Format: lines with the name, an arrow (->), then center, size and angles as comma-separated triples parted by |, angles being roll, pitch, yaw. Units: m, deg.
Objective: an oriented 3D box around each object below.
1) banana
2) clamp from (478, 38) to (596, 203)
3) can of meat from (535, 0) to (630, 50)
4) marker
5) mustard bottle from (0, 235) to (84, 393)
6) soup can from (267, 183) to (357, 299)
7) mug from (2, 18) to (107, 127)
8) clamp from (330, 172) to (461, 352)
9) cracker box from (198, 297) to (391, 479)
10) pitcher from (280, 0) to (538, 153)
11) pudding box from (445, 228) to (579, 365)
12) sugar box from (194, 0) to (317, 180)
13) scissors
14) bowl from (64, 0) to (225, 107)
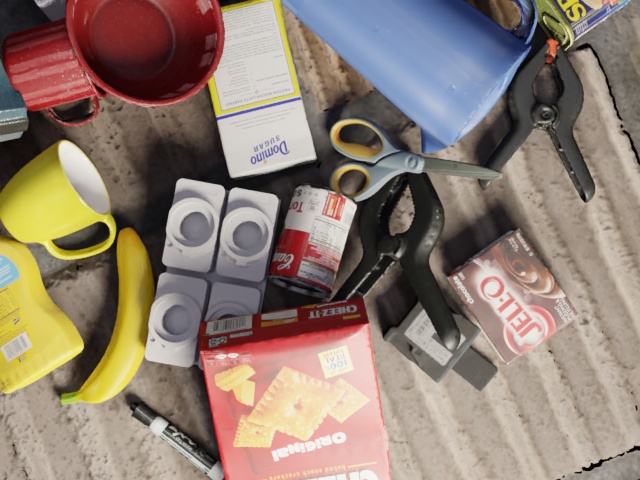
banana -> -0.207, 0.088, 1.104 | 0.069, 0.037, 0.198 | 20, 88, 1
clamp -> 0.241, -0.120, 1.110 | 0.120, 0.039, 0.171 | 16, 87, -4
can of meat -> 0.261, -0.263, 1.109 | 0.084, 0.057, 0.102 | -35, 87, -4
marker -> -0.147, 0.208, 1.107 | 0.121, 0.020, 0.020 | 37, 88, 2
mustard bottle -> -0.329, 0.054, 1.095 | 0.096, 0.058, 0.191 | -32, 87, 14
soup can -> -0.007, 0.001, 1.086 | 0.068, 0.068, 0.102 | 17, 79, 1
mug -> -0.269, -0.170, 1.099 | 0.081, 0.093, 0.117 | -14, 123, 4
clamp -> 0.085, 0.016, 1.077 | 0.165, 0.036, 0.210 | 8, 76, 34
cracker box -> -0.020, 0.175, 1.045 | 0.164, 0.072, 0.214 | -9, 111, 0
pitcher -> 0.088, -0.220, 1.072 | 0.243, 0.145, 0.149 | 40, 64, 5
pudding box -> 0.197, 0.058, 1.101 | 0.090, 0.039, 0.113 | -35, 88, -1
sugar box -> -0.067, -0.157, 1.111 | 0.093, 0.048, 0.176 | -13, 90, 2
scissors -> 0.083, -0.062, 1.074 | 0.202, 0.016, 0.096 | 30, 105, 33
bowl -> -0.178, -0.208, 1.059 | 0.161, 0.055, 0.162 | 2, 86, -26
